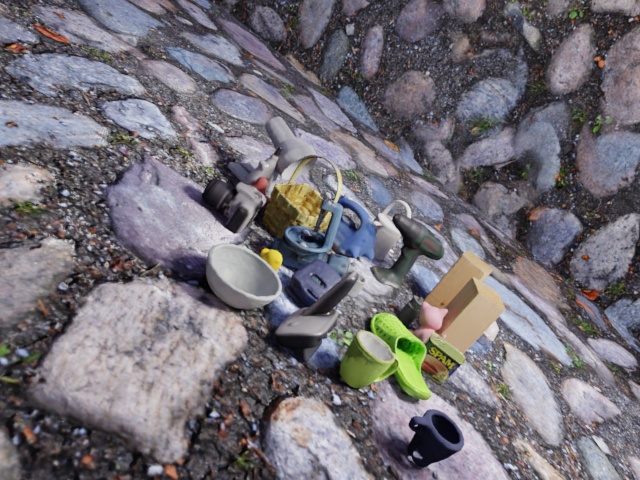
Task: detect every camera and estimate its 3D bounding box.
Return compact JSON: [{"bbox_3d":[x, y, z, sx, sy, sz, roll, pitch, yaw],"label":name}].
[{"bbox_3d":[-0.213,-0.105,1.431,0.137,0.100,0.143,34,23,-4],"label":"camera"}]

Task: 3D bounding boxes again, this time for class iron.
[{"bbox_3d":[0.079,-0.059,1.703,0.119,0.141,0.257,7,36,-50],"label":"iron"}]

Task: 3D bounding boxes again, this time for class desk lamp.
[{"bbox_3d":[-0.132,-0.231,1.644,0.203,0.213,0.118,45,24,20],"label":"desk lamp"}]

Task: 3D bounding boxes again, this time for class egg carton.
[{"bbox_3d":[0.488,0.252,1.772,0.107,0.069,0.150,30,23,-14],"label":"egg carton"}]

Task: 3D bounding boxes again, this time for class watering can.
[{"bbox_3d":[0.214,-0.040,1.790,0.101,0.194,0.173,41,23,13],"label":"watering can"}]

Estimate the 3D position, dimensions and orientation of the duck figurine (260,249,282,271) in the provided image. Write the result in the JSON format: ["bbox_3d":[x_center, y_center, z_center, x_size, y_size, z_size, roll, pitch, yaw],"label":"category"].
[{"bbox_3d":[-0.114,0.064,1.261,0.078,0.086,0.104,17,29,-38],"label":"duck figurine"}]

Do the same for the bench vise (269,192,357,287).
[{"bbox_3d":[0.011,-0.002,1.392,0.208,0.219,0.121,24,25,-26],"label":"bench vise"}]

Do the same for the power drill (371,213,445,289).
[{"bbox_3d":[0.247,0.037,1.667,0.230,0.208,0.075,19,28,-35],"label":"power drill"}]

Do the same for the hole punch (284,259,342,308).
[{"bbox_3d":[-0.009,0.109,1.318,0.108,0.091,0.101,43,24,17],"label":"hole punch"}]

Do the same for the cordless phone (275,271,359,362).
[{"bbox_3d":[0.002,0.139,1.150,0.094,0.185,0.148,37,22,2],"label":"cordless phone"}]

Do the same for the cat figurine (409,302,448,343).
[{"bbox_3d":[0.286,0.225,1.474,0.067,0.117,0.127,25,25,-25],"label":"cat figurine"}]

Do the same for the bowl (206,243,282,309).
[{"bbox_3d":[-0.166,0.086,1.160,0.168,0.074,0.167,30,23,-14],"label":"bowl"}]

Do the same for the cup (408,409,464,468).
[{"bbox_3d":[0.199,0.380,1.081,0.118,0.095,0.091,26,24,-22],"label":"cup"}]

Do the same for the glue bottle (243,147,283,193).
[{"bbox_3d":[-0.153,-0.188,1.583,0.078,0.173,0.037,7,36,-49],"label":"glue bottle"}]

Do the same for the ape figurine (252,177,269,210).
[{"bbox_3d":[-0.170,-0.129,1.550,0.078,0.092,0.076,36,22,-1],"label":"ape figurine"}]
